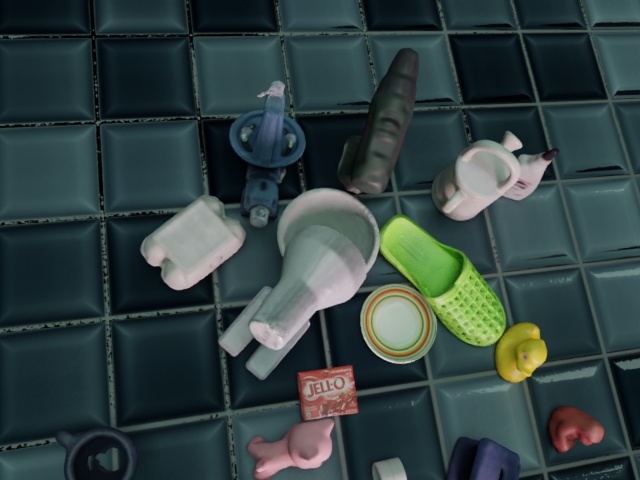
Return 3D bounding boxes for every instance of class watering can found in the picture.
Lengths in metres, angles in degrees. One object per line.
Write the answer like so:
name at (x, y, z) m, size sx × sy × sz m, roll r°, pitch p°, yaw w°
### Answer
watering can at (0.271, -0.115, 0.965) m, size 0.101 × 0.194 × 0.173 m, roll 23°, pitch 71°, yaw -3°

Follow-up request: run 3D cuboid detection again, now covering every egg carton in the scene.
egg carton at (-0.197, 0.004, 0.903) m, size 0.150 × 0.069 × 0.107 m, roll -42°, pitch 85°, yaw -19°

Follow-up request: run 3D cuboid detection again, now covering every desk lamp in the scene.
desk lamp at (-0.042, 0.095, 0.832) m, size 0.118 × 0.213 × 0.203 m, roll 39°, pitch 71°, yaw 2°

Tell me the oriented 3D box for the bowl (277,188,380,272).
bowl at (0.009, 0.003, 0.942) m, size 0.167 × 0.074 × 0.167 m, roll 3°, pitch 74°, yaw -10°

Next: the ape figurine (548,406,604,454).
ape figurine at (0.420, 0.308, 0.927) m, size 0.078 × 0.092 × 0.076 m, roll -1°, pitch 74°, yaw -11°

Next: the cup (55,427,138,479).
cup at (-0.304, 0.296, 0.785) m, size 0.118 × 0.095 × 0.092 m, roll 34°, pitch 71°, yaw 0°

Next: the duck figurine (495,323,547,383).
duck figurine at (0.344, 0.184, 0.951) m, size 0.077 × 0.086 × 0.105 m, roll 29°, pitch 71°, yaw -2°

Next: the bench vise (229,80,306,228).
bench vise at (-0.071, -0.132, 0.888) m, size 0.122 × 0.219 × 0.207 m, roll -11°, pitch 76°, yaw -14°

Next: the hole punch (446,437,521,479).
hole punch at (0.260, 0.363, 0.880) m, size 0.101 × 0.091 × 0.109 m, roll 23°, pitch 71°, yaw -4°

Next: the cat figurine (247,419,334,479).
cat figurine at (-0.037, 0.303, 0.824) m, size 0.128 × 0.117 × 0.067 m, roll -17°, pitch 78°, yaw -15°

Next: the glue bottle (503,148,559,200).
glue bottle at (0.360, -0.121, 0.995) m, size 0.078 × 0.173 × 0.037 m, roll 16°, pitch 72°, yaw -6°

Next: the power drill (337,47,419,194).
power drill at (0.092, -0.170, 0.937) m, size 0.075 × 0.208 × 0.230 m, roll 17°, pitch 72°, yaw -6°
